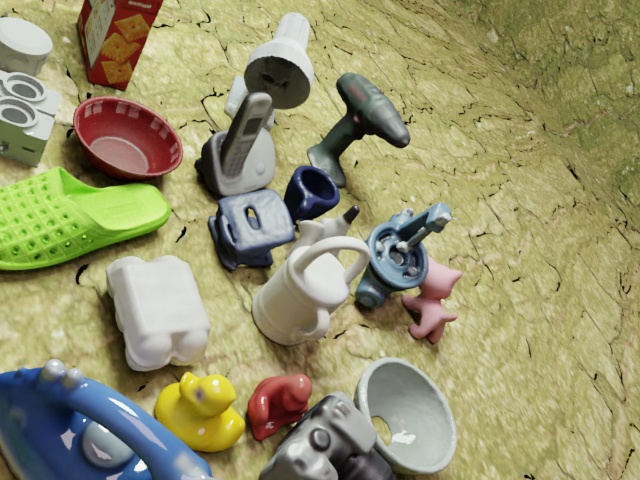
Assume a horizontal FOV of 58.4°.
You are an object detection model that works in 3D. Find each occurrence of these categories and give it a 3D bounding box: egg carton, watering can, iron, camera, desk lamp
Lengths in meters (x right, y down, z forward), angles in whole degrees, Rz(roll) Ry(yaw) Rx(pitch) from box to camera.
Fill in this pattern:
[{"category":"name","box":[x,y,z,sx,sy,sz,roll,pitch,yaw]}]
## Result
[{"category":"egg carton","box":[-0.197,0.086,0.697,0.108,0.069,0.150,-1,54,-43]},{"category":"watering can","box":[-0.010,0.051,0.797,0.101,0.193,0.172,-5,57,-44]},{"category":"iron","box":[-0.202,0.185,0.534,0.258,0.141,0.119,40,37,-3]},{"category":"camera","box":[0.025,0.269,0.690,0.137,0.100,0.143,45,37,4]},{"category":"desk lamp","box":[-0.091,-0.304,1.061,0.118,0.213,0.203,25,40,-21]}]

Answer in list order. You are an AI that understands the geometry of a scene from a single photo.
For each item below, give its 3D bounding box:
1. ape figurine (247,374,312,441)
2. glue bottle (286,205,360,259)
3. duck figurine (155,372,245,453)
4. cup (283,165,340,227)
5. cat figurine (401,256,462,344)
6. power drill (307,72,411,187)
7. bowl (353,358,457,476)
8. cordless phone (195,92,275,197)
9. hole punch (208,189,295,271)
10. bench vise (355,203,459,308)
[{"category":"ape figurine","box":[-0.043,0.197,0.707,0.078,0.092,0.076,22,41,-25]},{"category":"glue bottle","box":[0.008,0.003,0.878,0.037,0.173,0.078,7,49,-38]},{"category":"duck figurine","box":[-0.124,0.188,0.648,0.105,0.086,0.077,34,37,-10]},{"category":"cup","box":[-0.029,-0.059,0.972,0.092,0.094,0.118,35,37,-9]},{"category":"cat figurine","box":[0.205,0.099,1.008,0.067,0.117,0.127,15,44,-31]},{"category":"power drill","box":[0.068,-0.204,1.110,0.076,0.208,0.229,6,50,-38]},{"category":"bowl","box":[0.105,0.254,0.798,0.168,0.074,0.167,25,40,-22]},{"category":"cordless phone","box":[-0.107,-0.162,0.929,0.094,0.184,0.148,50,37,10]},{"category":"hole punch","box":[-0.104,-0.019,0.868,0.101,0.091,0.108,2,52,-41]},{"category":"bench vise","box":[0.140,-0.011,0.973,0.122,0.219,0.207,24,40,-23]}]
